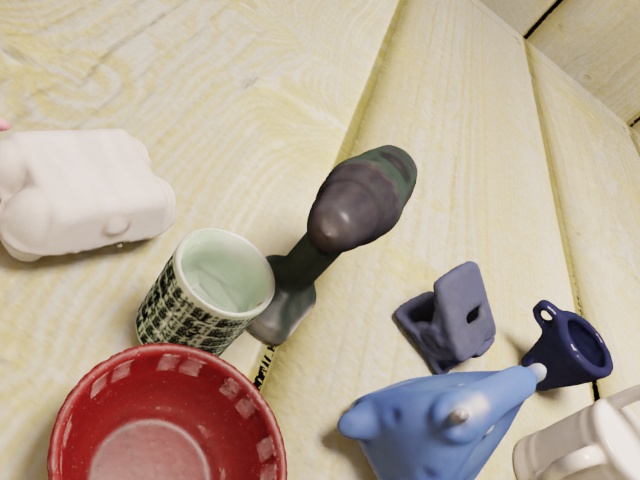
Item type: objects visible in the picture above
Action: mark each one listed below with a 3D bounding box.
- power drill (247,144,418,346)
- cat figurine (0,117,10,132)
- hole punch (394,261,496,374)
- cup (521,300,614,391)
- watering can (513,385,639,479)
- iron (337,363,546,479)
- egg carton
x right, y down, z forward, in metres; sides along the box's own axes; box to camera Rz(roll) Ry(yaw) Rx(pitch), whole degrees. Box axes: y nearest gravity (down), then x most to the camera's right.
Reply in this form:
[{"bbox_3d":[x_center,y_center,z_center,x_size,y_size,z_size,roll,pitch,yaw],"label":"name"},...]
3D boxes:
[{"bbox_3d":[0.005,0.002,0.509,0.075,0.208,0.230,43,37,0],"label":"power drill"},{"bbox_3d":[-0.292,-0.076,0.391,0.128,0.117,0.067,24,41,-23],"label":"cat figurine"},{"bbox_3d":[0.161,0.089,0.664,0.109,0.091,0.101,-19,68,-50],"label":"hole punch"},{"bbox_3d":[0.296,0.142,0.732,0.117,0.094,0.092,50,37,9],"label":"cup"},{"bbox_3d":[0.310,0.213,0.592,0.173,0.193,0.101,-20,68,-50],"label":"watering can"},{"bbox_3d":[0.145,0.158,0.540,0.259,0.141,0.118,-8,59,-46],"label":"iron"},{"bbox_3d":[-0.199,-0.038,0.479,0.151,0.069,0.107,-17,66,-49],"label":"egg carton"}]
